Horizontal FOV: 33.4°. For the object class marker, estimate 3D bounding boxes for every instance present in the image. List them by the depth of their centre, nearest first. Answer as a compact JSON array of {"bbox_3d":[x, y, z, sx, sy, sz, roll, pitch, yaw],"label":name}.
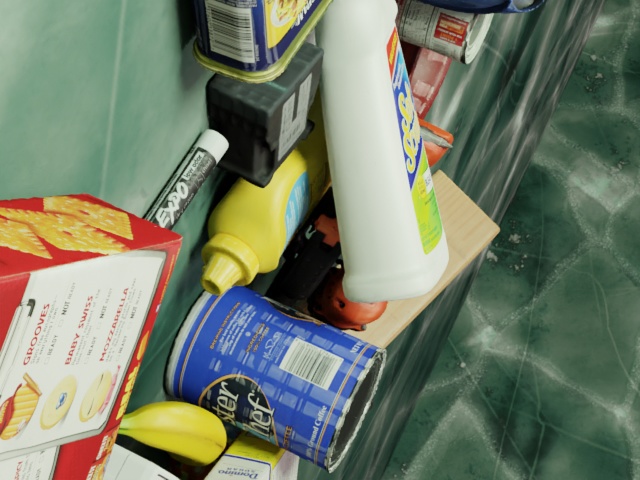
[{"bbox_3d":[-0.093,-0.018,0.652,0.121,0.020,0.020,-60,165,-27],"label":"marker"}]

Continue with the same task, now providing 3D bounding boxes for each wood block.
[{"bbox_3d":[0.073,0.038,1.078,0.206,0.091,0.090,-43,173,-18],"label":"wood block"}]

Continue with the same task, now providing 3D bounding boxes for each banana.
[{"bbox_3d":[-0.102,0.142,0.788,0.198,0.070,0.037,67,35,-70],"label":"banana"}]

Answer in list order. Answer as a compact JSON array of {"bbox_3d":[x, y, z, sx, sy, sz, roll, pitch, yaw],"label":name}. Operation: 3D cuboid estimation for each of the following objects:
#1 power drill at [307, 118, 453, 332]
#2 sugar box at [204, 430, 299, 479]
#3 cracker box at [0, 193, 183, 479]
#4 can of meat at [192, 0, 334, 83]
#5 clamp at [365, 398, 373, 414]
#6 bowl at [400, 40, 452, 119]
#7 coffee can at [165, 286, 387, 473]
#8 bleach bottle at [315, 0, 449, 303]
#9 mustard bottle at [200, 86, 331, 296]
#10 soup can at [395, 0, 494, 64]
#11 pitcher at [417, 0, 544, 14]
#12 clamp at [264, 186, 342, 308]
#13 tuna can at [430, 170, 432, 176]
[{"bbox_3d":[0.046,-0.009,0.928,0.184,0.057,0.187,158,-46,-78],"label":"power drill"},{"bbox_3d":[-0.057,0.204,0.836,0.176,0.048,0.093,-32,131,-74],"label":"sugar box"},{"bbox_3d":[-0.153,0.069,0.457,0.164,0.072,0.213,-70,165,11],"label":"cracker box"},{"bbox_3d":[-0.031,-0.152,0.587,0.102,0.057,0.084,-59,162,-31],"label":"can of meat"},{"bbox_3d":[-0.035,0.143,1.034,0.171,0.120,0.039,34,53,-55],"label":"clamp"},{"bbox_3d":[0.084,-0.177,0.990,0.162,0.055,0.162,-59,165,-28],"label":"bowl"},{"bbox_3d":[-0.033,0.102,0.822,0.102,0.140,0.103,-60,165,-28],"label":"coffee can"},{"bbox_3d":[0.033,-0.090,0.738,0.102,0.068,0.251,-44,125,-65],"label":"bleach bottle"},{"bbox_3d":[-0.031,-0.033,0.780,0.191,0.058,0.096,-57,169,-35],"label":"mustard bottle"},{"bbox_3d":[0.085,-0.191,0.870,0.068,0.102,0.068,-58,164,-28],"label":"soup can"},{"bbox_3d":[0.122,-0.292,0.773,0.243,0.145,0.149,-69,163,-2],"label":"pitcher"},{"bbox_3d":[-0.006,0.001,0.885,0.164,0.036,0.210,-65,-174,-20],"label":"clamp"},{"bbox_3d":[0.062,-0.065,1.029,0.033,0.086,0.086,-60,165,-20],"label":"tuna can"}]
